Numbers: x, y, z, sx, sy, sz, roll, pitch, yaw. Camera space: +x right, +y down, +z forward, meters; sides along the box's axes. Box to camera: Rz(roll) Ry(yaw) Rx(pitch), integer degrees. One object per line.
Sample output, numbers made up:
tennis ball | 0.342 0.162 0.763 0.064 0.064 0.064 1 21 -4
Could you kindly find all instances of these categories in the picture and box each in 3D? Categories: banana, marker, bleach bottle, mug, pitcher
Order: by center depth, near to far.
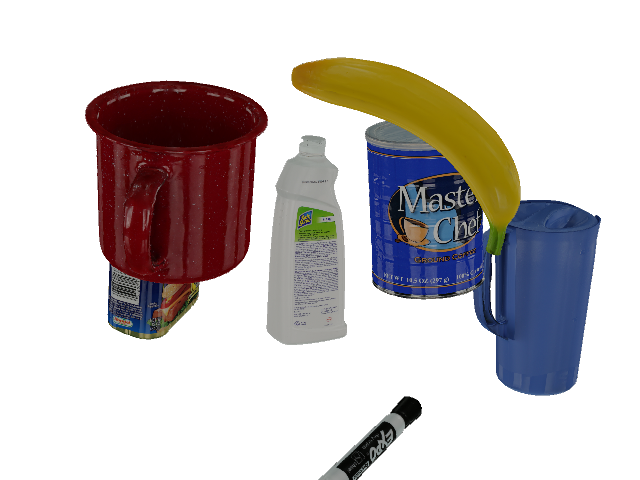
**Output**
mug | -0.078 -0.024 0.555 0.093 0.081 0.117 7 29 4
banana | 0.072 -0.074 0.742 0.198 0.070 0.037 41 8 -4
marker | 0.038 0.146 0.766 0.020 0.020 0.120 0 23 38
bleach bottle | -0.010 -0.002 1.298 0.102 0.251 0.068 -6 20 -31
pitcher | 0.280 0.077 1.395 0.149 0.243 0.144 6 20 16

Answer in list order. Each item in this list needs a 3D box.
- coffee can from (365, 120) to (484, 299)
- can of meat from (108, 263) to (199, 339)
coffee can | 0.094 -0.031 0.949 0.103 0.140 0.103 -3 19 1
can of meat | -0.136 0.023 0.887 0.057 0.084 0.102 14 25 14
